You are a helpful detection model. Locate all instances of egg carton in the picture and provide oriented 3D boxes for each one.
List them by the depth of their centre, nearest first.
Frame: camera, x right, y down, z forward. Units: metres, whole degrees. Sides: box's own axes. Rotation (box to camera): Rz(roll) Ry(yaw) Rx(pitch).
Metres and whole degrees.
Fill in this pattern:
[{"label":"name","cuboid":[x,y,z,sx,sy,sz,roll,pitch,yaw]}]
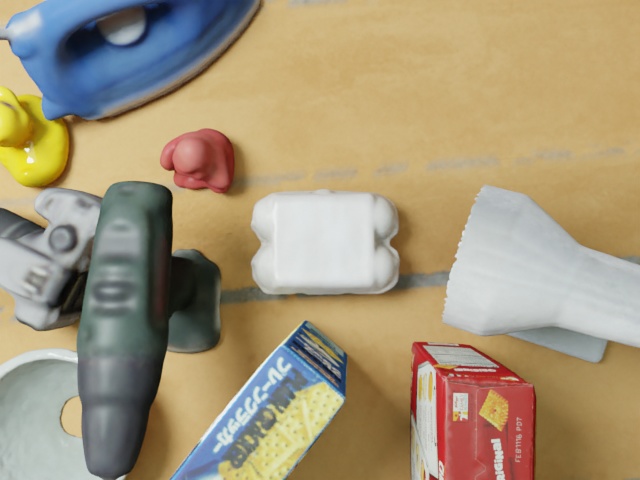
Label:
[{"label":"egg carton","cuboid":[0.005,0.002,0.580,0.150,0.069,0.107,-2,87,2]}]

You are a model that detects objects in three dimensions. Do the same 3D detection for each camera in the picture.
[{"label":"camera","cuboid":[-0.292,0.003,0.577,0.136,0.101,0.143,26,88,4]}]

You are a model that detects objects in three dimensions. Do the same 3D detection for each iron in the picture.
[{"label":"iron","cuboid":[-0.188,-0.219,0.564,0.258,0.141,0.119,-24,86,1]}]

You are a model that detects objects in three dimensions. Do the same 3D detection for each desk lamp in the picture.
[{"label":"desk lamp","cuboid":[0.200,0.040,0.498,0.203,0.213,0.118,18,88,4]}]

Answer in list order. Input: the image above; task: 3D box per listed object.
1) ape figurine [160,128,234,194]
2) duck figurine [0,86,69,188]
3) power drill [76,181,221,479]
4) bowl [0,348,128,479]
[{"label":"ape figurine","cuboid":[-0.124,-0.081,0.579,0.078,0.092,0.076,44,90,4]},{"label":"duck figurine","cuboid":[-0.313,-0.109,0.592,0.077,0.086,0.104,-14,86,2]},{"label":"power drill","cuboid":[-0.148,0.069,0.514,0.075,0.208,0.230,-1,87,3]},{"label":"bowl","cuboid":[-0.256,0.189,0.579,0.167,0.075,0.167,0,87,3]}]
